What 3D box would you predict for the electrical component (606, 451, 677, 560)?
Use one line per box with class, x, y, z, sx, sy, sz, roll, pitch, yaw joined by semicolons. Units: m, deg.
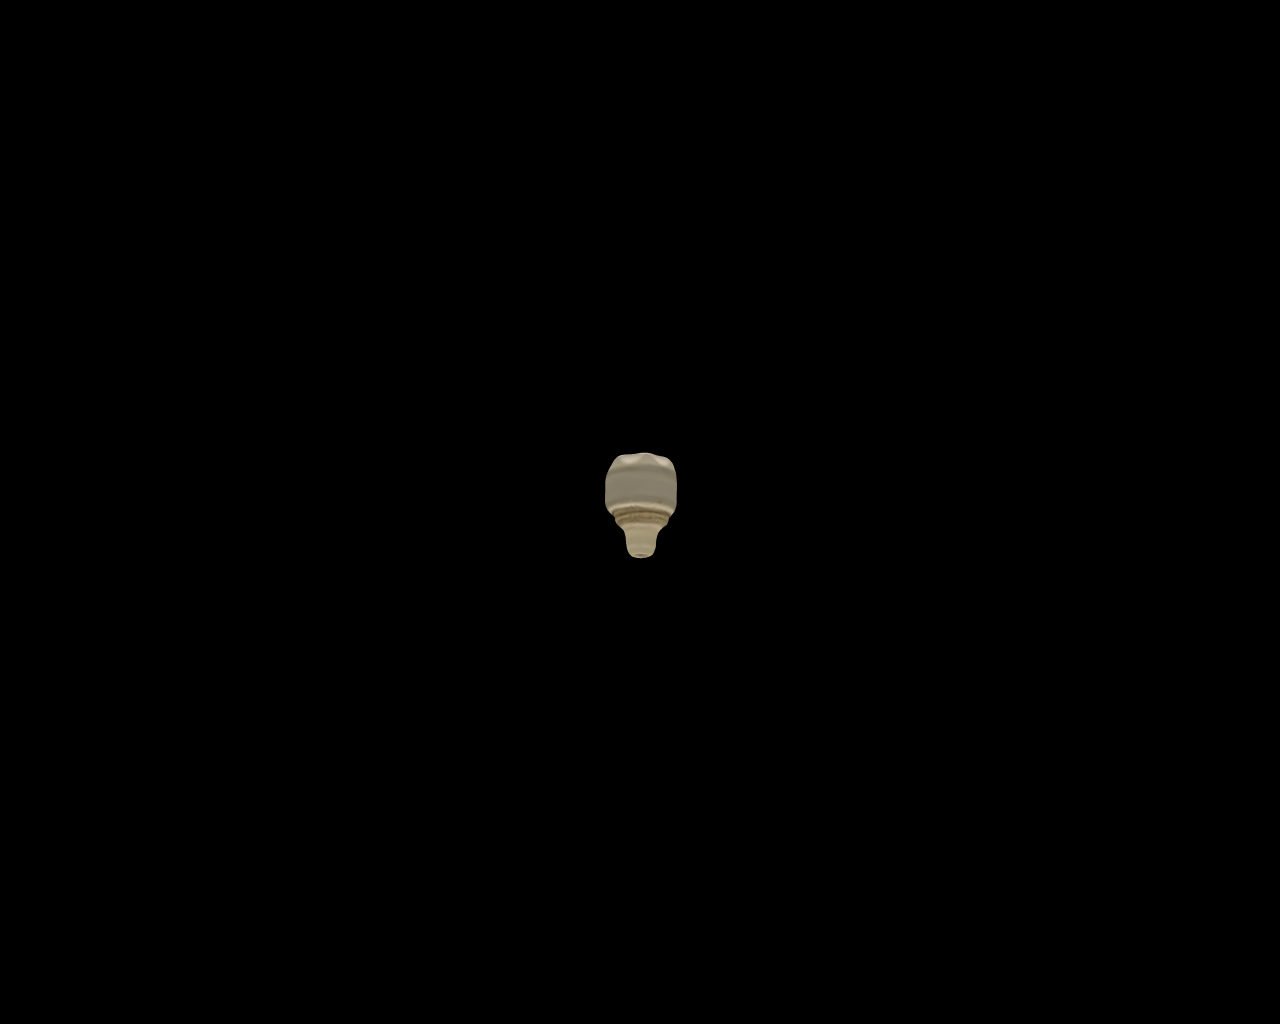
electrical component;0.001;-0.003;0.650;0.043;0.062;0.043;0;-15;0
